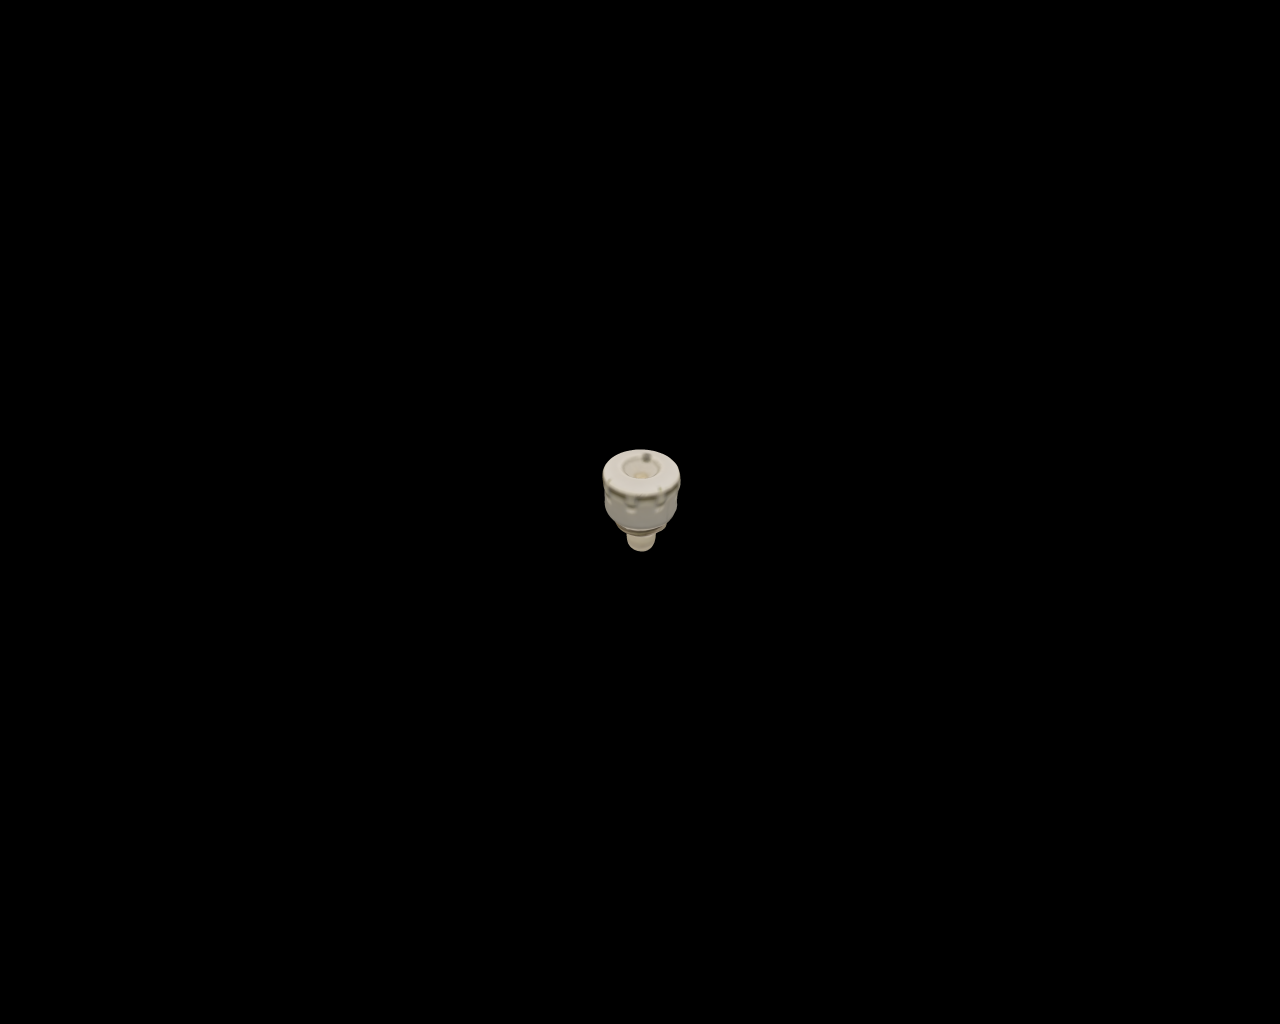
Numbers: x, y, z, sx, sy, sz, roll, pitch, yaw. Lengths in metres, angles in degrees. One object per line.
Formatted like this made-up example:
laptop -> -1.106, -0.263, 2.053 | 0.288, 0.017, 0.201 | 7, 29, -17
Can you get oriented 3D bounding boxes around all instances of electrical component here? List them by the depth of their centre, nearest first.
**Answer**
electrical component -> 0.001, -0.003, 0.650 | 0.048, 0.062, 0.048 | 0, 37, 0
